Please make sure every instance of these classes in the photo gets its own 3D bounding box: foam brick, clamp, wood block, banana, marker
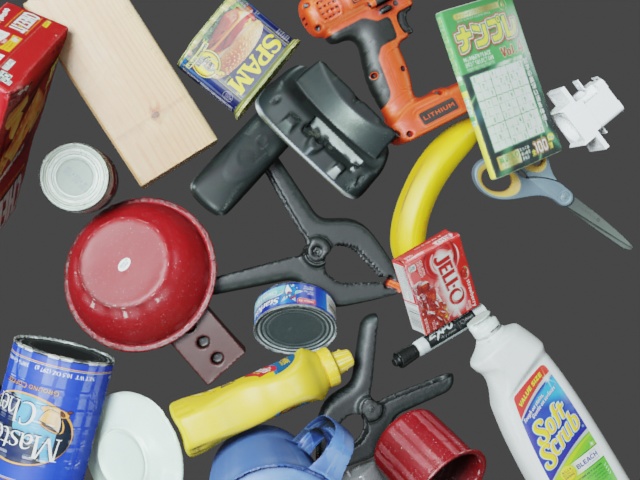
[{"bbox_3d":[-0.121,0.102,1.101,0.053,0.051,0.078,-41,96,-3],"label":"foam brick"},{"bbox_3d":[-0.007,0.001,1.117,0.210,0.036,0.164,16,87,-8],"label":"clamp"},{"bbox_3d":[-0.196,-0.162,1.063,0.091,0.090,0.206,-32,95,-5],"label":"wood block"},{"bbox_3d":[0.061,0.177,1.132,0.120,0.039,0.171,29,87,-2],"label":"clamp"},{"bbox_3d":[0.117,-0.045,1.132,0.069,0.037,0.198,16,93,-33],"label":"banana"},{"bbox_3d":[0.126,0.102,1.127,0.121,0.020,0.020,-28,95,-22],"label":"marker"}]

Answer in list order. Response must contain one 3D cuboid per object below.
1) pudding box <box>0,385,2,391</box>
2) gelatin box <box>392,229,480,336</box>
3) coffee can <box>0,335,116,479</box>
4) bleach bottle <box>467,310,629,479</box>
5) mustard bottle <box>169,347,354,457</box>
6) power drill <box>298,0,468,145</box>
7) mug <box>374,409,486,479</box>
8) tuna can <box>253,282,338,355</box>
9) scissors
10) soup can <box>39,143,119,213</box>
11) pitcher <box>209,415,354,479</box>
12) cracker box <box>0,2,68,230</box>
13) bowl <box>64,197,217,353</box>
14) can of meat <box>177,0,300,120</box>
[{"bbox_3d":[-0.366,0.157,1.045,0.090,0.113,0.039,11,88,-7],"label":"pudding box"},{"bbox_3d":[0.122,0.044,1.115,0.073,0.030,0.089,-27,114,-21],"label":"gelatin box"},{"bbox_3d":[-0.271,0.175,1.062,0.102,0.103,0.140,15,90,-7],"label":"coffee can"},{"bbox_3d":[0.228,0.190,1.132,0.102,0.068,0.251,-35,97,-7],"label":"bleach bottle"},{"bbox_3d":[-0.055,0.156,1.079,0.191,0.096,0.058,-22,87,-11],"label":"mustard bottle"},{"bbox_3d":[0.094,-0.207,1.111,0.184,0.057,0.187,-28,93,-7],"label":"power drill"},{"bbox_3d":[0.111,0.238,1.110,0.093,0.082,0.117,-26,134,-24],"label":"mug"},{"bbox_3d":[-0.025,0.081,1.095,0.086,0.086,0.033,4,49,-7],"label":"tuna can"},{"bbox_3d":[0.243,-0.040,1.154,0.096,0.016,0.201,-39,96,-2],"label":"scissors"},{"bbox_3d":[-0.237,-0.061,1.056,0.068,0.102,0.068,0,91,-6],"label":"soup can"},{"bbox_3d":[-0.042,0.244,1.019,0.149,0.243,0.145,-10,93,-6],"label":"pitcher"},{"bbox_3d":[-0.308,-0.088,0.976,0.072,0.164,0.214,21,120,-6],"label":"cracker box"},{"bbox_3d":[-0.187,0.028,1.061,0.162,0.055,0.162,-2,76,9],"label":"bowl"},{"bbox_3d":[-0.084,-0.189,1.092,0.084,0.057,0.102,39,87,-4],"label":"can of meat"}]
